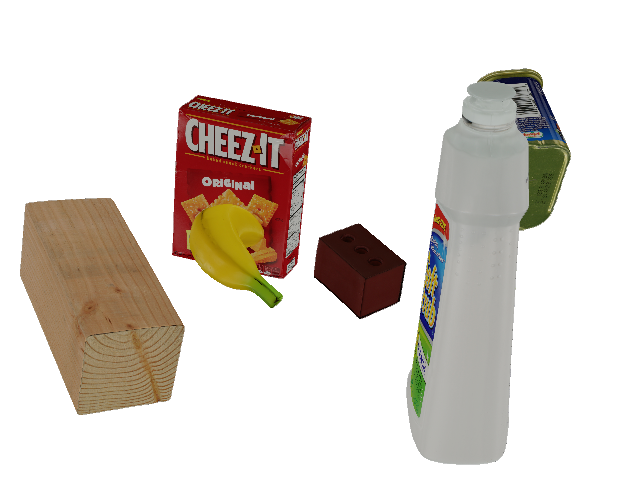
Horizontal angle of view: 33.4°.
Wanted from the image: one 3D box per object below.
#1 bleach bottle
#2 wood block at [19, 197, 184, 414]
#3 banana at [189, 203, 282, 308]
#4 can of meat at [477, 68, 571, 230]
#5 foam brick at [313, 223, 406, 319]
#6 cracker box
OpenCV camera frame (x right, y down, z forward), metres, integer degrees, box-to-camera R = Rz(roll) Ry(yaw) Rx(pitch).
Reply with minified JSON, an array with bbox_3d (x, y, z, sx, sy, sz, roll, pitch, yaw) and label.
[{"bbox_3d":[0.096,0.018,0.680,0.068,0.251,0.102,1,30,0],"label":"bleach bottle"},{"bbox_3d":[-0.209,0.054,0.993,0.090,0.091,0.206,-5,36,-29],"label":"wood block"},{"bbox_3d":[-0.069,0.003,0.814,0.037,0.069,0.198,-43,15,7],"label":"banana"},{"bbox_3d":[0.154,-0.069,0.843,0.057,0.084,0.102,-5,-40,-8],"label":"can of meat"},{"bbox_3d":[0.038,0.029,1.041,0.052,0.051,0.078,-21,44,-31],"label":"foam brick"},{"bbox_3d":[-0.107,-0.068,1.409,0.164,0.214,0.072,13,26,14],"label":"cracker box"}]
